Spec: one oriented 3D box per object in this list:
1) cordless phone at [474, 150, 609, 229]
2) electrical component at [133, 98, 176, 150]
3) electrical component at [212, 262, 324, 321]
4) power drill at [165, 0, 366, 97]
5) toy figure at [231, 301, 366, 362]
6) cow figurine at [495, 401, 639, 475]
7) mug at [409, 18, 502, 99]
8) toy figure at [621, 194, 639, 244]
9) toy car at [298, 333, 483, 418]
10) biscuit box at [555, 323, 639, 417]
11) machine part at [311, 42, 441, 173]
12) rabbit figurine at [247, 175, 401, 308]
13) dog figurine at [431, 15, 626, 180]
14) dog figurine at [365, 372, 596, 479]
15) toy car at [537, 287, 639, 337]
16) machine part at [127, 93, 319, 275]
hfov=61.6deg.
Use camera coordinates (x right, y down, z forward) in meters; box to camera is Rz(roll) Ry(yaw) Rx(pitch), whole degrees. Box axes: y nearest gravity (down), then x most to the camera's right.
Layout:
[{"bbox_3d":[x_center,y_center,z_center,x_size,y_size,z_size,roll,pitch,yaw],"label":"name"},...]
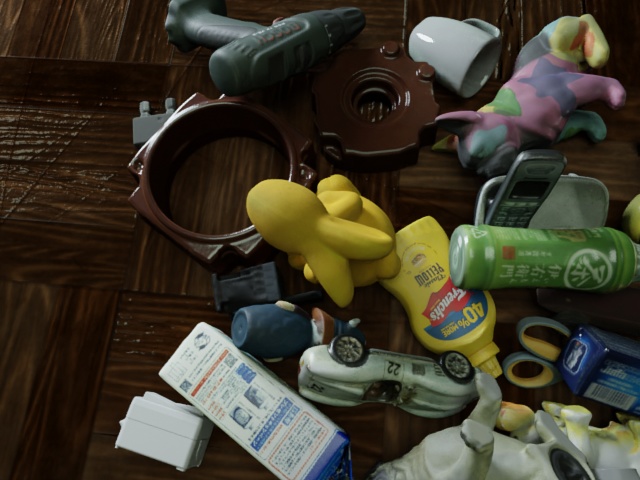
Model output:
[{"bbox_3d":[0.252,-0.048,0.584,0.147,0.184,0.089,2,68,4],"label":"cordless phone"},{"bbox_3d":[-0.219,-0.147,0.727,0.063,0.021,0.094,-7,71,0],"label":"electrical component"},{"bbox_3d":[-0.059,0.058,0.623,0.119,0.074,0.048,-13,72,3],"label":"electrical component"},{"bbox_3d":[-0.081,-0.271,0.706,0.207,0.085,0.232,32,55,22],"label":"power drill"},{"bbox_3d":[-0.019,0.102,0.596,0.154,0.064,0.058,11,35,-31],"label":"toy figure"},{"bbox_3d":[0.259,0.219,0.558,0.167,0.068,0.098,6,83,7],"label":"cow figurine"},{"bbox_3d":[0.179,-0.258,0.713,0.107,0.080,0.109,37,80,24],"label":"mug"},{"bbox_3d":[0.419,0.003,0.576,0.082,0.089,0.180,-41,40,-2],"label":"toy figure"},{"bbox_3d":[0.077,0.148,0.566,0.202,0.073,0.056,11,48,-7],"label":"toy car"},{"bbox_3d":[0.350,0.149,0.546,0.203,0.063,0.059,19,109,-4],"label":"biscuit box"},{"bbox_3d":[0.071,-0.172,0.702,0.179,0.056,0.179,-1,73,4],"label":"machine part"},{"bbox_3d":[-0.001,-0.002,0.563,0.122,0.173,0.163,-51,46,11],"label":"rabbit figurine"},{"bbox_3d":[0.243,-0.172,0.668,0.219,0.108,0.191,-11,72,2],"label":"dog figurine"},{"bbox_3d":[0.147,0.248,0.516,0.172,0.121,0.190,42,122,18],"label":"dog figurine"},{"bbox_3d":[0.345,0.080,0.604,0.202,0.053,0.089,10,57,7],"label":"toy car"},{"bbox_3d":[-0.115,-0.072,0.664,0.201,0.087,0.201,36,79,13],"label":"machine part"}]
